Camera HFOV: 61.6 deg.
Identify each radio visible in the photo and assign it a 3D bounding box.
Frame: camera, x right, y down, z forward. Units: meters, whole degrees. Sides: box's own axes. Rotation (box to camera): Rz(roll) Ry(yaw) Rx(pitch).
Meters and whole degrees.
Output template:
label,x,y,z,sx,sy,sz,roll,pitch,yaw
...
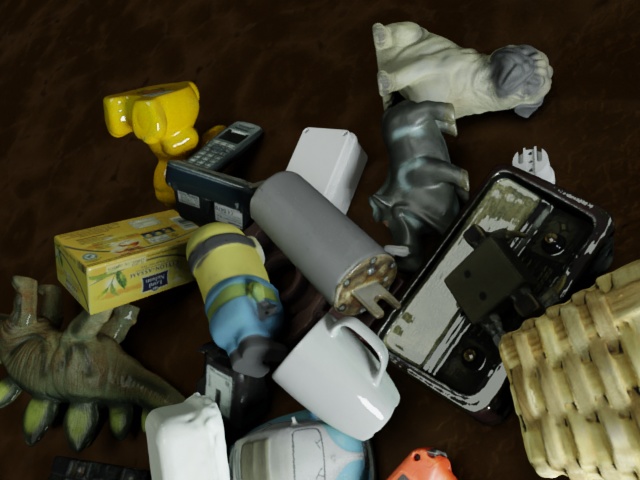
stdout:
label,x,y,z,sx,sy,sz,roll,pitch,yaw
radio,0.168,0.052,0.515,0.131,0.073,0.229,33,85,37

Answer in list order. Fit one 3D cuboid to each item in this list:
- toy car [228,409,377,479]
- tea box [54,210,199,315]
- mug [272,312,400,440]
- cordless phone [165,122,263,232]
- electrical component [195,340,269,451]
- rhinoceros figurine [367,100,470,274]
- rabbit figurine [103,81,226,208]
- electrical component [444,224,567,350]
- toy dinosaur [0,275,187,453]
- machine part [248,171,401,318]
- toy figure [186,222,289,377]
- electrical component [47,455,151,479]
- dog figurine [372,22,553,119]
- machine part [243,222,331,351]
label,x,y,z,sx,sy,sz,roll,pitch,yaw
toy car,-0.033,0.217,0.524,0.162,0.102,0.109,-15,58,20
tea box,-0.238,0.022,0.695,0.098,0.169,0.068,31,125,37
mug,0.027,0.124,0.502,0.107,0.081,0.109,42,120,6
cordless phone,-0.107,-0.099,0.746,0.147,0.088,0.184,18,47,17
electrical component,-0.098,0.173,0.597,0.075,0.048,0.119,15,112,31
rhinoceros figurine,0.105,-0.058,0.580,0.112,0.073,0.190,-3,86,13
rabbit figurine,-0.218,-0.137,0.788,0.122,0.173,0.162,5,24,29
electrical component,0.157,0.035,0.462,0.078,0.045,0.102,-58,46,27
toy dinosaur,-0.312,0.167,0.707,0.472,0.105,0.198,9,78,26
machine part,-0.001,-0.002,0.565,0.079,0.079,0.243,-46,51,1
toy figure,-0.089,0.054,0.572,0.082,0.089,0.180,-29,47,7
electrical component,-0.232,0.277,0.594,0.134,0.114,0.058,-5,59,27
dog figurine,0.165,-0.212,0.651,0.191,0.121,0.172,-8,64,9
machine part,-0.041,0.049,0.644,0.179,0.056,0.179,-13,59,23
